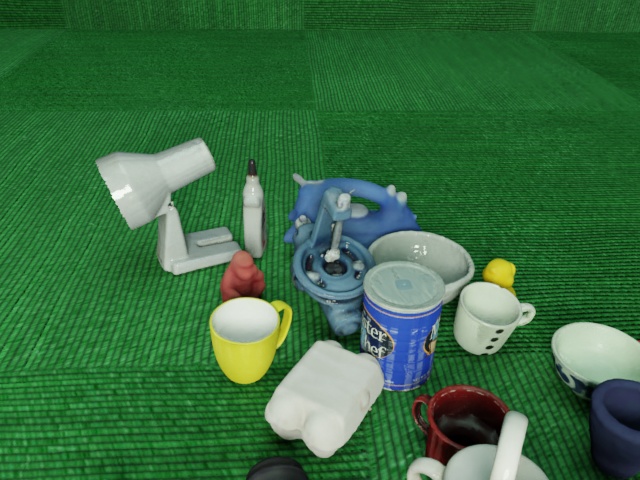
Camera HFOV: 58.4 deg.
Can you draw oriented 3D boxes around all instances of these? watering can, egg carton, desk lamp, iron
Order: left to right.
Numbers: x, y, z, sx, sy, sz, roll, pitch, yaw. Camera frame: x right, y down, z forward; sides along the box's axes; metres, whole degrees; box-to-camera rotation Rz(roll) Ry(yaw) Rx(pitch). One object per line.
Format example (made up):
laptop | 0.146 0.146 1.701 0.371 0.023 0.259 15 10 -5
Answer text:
desk lamp | -0.243 -0.057 0.939 0.204 0.214 0.117 -14 35 -22
egg carton | 0.010 0.189 0.697 0.107 0.069 0.150 17 36 23
iron | 0.067 -0.048 1.004 0.258 0.141 0.118 2 33 1
watering can | 0.166 0.236 0.513 0.172 0.194 0.101 4 33 5

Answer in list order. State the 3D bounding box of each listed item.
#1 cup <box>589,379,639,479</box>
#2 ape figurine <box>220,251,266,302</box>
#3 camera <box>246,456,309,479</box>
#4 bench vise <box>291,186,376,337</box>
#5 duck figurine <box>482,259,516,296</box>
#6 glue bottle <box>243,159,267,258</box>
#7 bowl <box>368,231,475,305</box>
cup | 0.353 0.218 0.639 0.117 0.095 0.091 1 33 0
ape figurine | -0.119 0.059 0.875 0.078 0.092 0.075 -22 39 -32
camera | -0.018 0.269 0.540 0.143 0.101 0.136 -6 33 -11
bench vise | -0.002 0.007 0.842 0.122 0.220 0.206 -23 40 -33
duck figurine | 0.265 0.071 0.876 0.077 0.086 0.105 28 41 36
glue bottle | -0.113 -0.058 0.983 0.037 0.173 0.078 1 33 -1
bowl | 0.153 0.058 0.903 0.167 0.075 0.167 1 33 0
